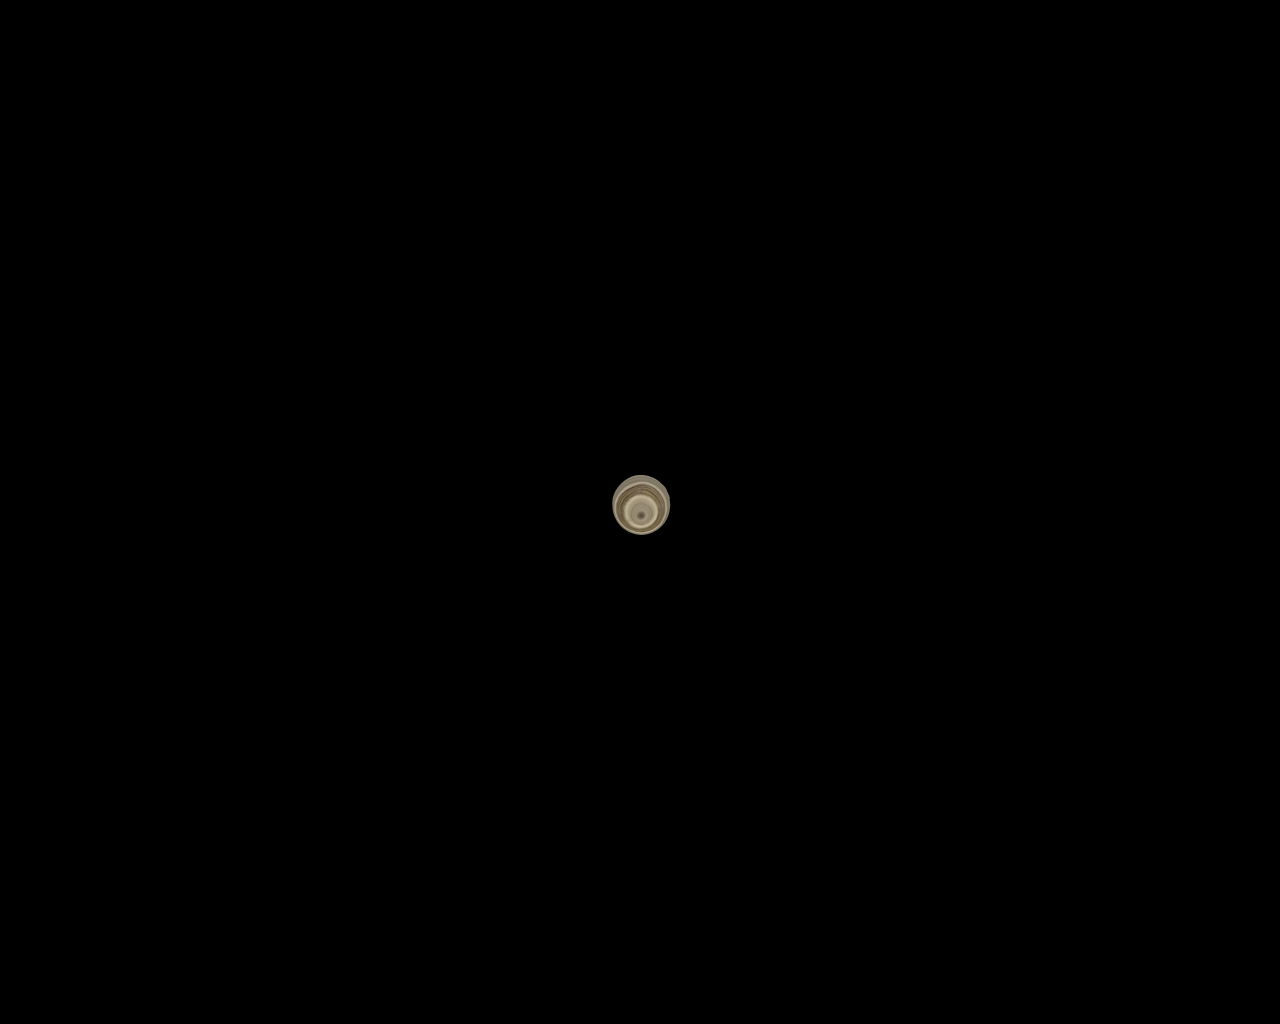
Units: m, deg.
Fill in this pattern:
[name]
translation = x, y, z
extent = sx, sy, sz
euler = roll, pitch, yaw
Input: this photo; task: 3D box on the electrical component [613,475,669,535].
[electrical component]
translation = 0.001, -0.003, 0.650
extent = 0.035, 0.035, 0.061
euler = 0, 9, 0
